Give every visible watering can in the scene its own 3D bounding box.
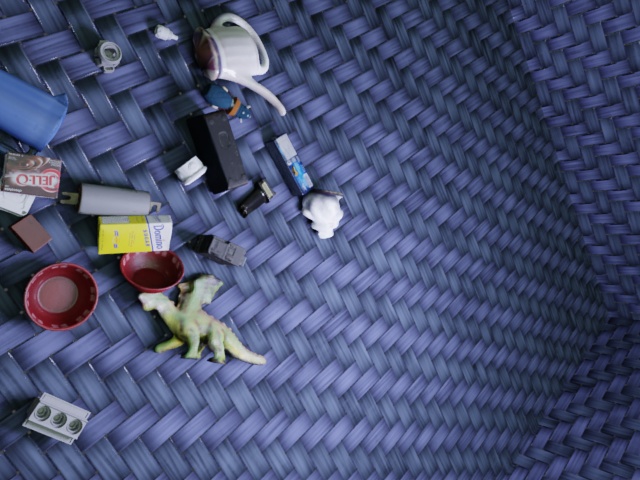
[{"bbox_3d":[-0.237,-0.510,1.503,0.226,0.102,0.349,-19,82,-36],"label":"watering can"}]

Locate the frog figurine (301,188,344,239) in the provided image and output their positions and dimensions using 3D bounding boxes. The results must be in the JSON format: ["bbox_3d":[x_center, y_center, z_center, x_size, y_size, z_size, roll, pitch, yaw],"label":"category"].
[{"bbox_3d":[0.005,-0.084,1.679,0.137,0.123,0.159,9,92,-3],"label":"frog figurine"}]

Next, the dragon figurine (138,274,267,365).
[{"bbox_3d":[-0.316,0.214,1.435,0.408,0.121,0.246,16,71,-36],"label":"dragon figurine"}]
